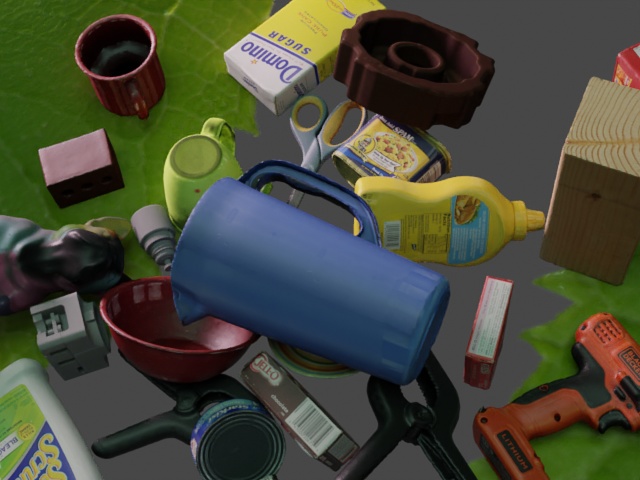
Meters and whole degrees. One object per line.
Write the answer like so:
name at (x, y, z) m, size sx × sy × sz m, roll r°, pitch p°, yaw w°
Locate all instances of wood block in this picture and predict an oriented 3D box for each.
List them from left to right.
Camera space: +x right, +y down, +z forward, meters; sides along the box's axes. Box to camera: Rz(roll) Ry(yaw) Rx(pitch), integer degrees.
wood block at (0.275, -0.049, 1.021) m, size 0.091 × 0.206 × 0.090 m, roll 20°, pitch 66°, yaw 15°

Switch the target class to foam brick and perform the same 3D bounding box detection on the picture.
foam brick at (-0.262, -0.078, 1.178) m, size 0.078 × 0.053 × 0.051 m, roll -20°, pitch 62°, yaw -4°

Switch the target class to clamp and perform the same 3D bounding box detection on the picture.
clamp at (-0.134, 0.156, 1.048) m, size 0.171 × 0.039 × 0.120 m, roll 0°, pitch 62°, yaw -1°
clamp at (0.079, 0.173, 0.985) m, size 0.164 × 0.036 × 0.210 m, roll 12°, pitch 46°, yaw -20°

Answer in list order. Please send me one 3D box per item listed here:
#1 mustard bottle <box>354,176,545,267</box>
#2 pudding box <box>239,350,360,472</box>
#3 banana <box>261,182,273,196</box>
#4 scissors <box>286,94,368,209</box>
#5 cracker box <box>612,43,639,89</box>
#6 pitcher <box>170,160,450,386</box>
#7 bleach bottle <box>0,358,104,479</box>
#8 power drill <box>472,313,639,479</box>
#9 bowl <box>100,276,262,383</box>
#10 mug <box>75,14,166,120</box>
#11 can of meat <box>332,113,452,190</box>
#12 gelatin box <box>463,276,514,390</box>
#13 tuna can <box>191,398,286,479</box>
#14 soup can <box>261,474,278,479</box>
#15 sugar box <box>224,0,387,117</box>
mustard bottle at (0.131, -0.018, 1.081) m, size 0.191 × 0.096 × 0.058 m, roll -1°, pitch 29°, yaw -1°
pudding box at (-0.019, 0.161, 1.003) m, size 0.039 × 0.090 × 0.114 m, roll -43°, pitch 67°, yaw -3°
banana at (-0.023, 0.011, 1.096) m, size 0.069 × 0.037 × 0.198 m, roll -41°, pitch 60°, yaw -8°
scissors at (-0.025, -0.089, 1.181) m, size 0.096 × 0.016 × 0.201 m, roll 32°, pitch 70°, yaw 22°
cracker box at (0.369, -0.076, 1.050) m, size 0.072 × 0.164 × 0.214 m, roll -27°, pitch 62°, yaw -7°
pitcher at (-0.003, 0.033, 0.997) m, size 0.243 × 0.149 × 0.144 m, roll 22°, pitch 24°, yaw 14°
bleach bottle at (-0.242, 0.236, 1.003) m, size 0.102 × 0.068 × 0.251 m, roll -39°, pitch 67°, yaw -9°
power drill at (0.251, 0.178, 0.988) m, size 0.187 × 0.057 × 0.184 m, roll -28°, pitch 59°, yaw -12°
bowl at (-0.137, 0.094, 1.045) m, size 0.162 × 0.055 × 0.162 m, roll 9°, pitch 21°, yaw -4°
mug at (-0.218, -0.187, 1.215) m, size 0.093 × 0.081 × 0.117 m, roll -25°, pitch 62°, yaw -8°
can of meat at (0.076, -0.084, 1.145) m, size 0.084 × 0.057 × 0.102 m, roll -43°, pitch 65°, yaw -14°
gelatin box at (0.163, 0.091, 1.033) m, size 0.030 × 0.073 × 0.089 m, roll 13°, pitch 64°, yaw 12°
tuna can at (-0.077, 0.192, 0.997) m, size 0.086 × 0.086 × 0.034 m, roll -27°, pitch 22°, yaw -9°
soup can at (-0.072, 0.264, 0.966) m, size 0.102 × 0.068 × 0.068 m, roll -25°, pitch 62°, yaw -8°
sugar box at (-0.015, -0.231, 1.239) m, size 0.176 × 0.048 × 0.093 m, roll -40°, pitch 65°, yaw -16°
